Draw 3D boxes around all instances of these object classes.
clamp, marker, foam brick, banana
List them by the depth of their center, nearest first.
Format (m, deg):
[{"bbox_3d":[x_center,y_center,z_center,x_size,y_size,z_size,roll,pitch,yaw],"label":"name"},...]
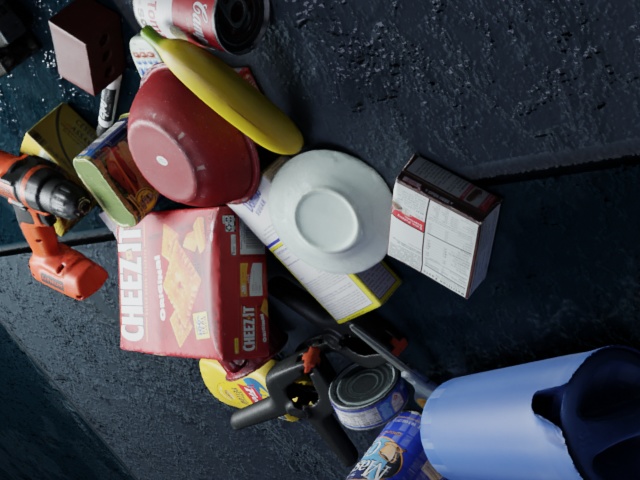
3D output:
[{"bbox_3d":[-0.070,-0.123,0.936,0.197,0.037,0.070,37,-165,-37],"label":"banana"},{"bbox_3d":[-0.235,-0.198,1.085,0.051,0.053,0.078,32,149,18],"label":"foam brick"},{"bbox_3d":[-0.233,-0.148,1.177,0.020,0.020,0.121,39,149,6],"label":"marker"},{"bbox_3d":[0.015,0.093,1.177,0.172,0.039,0.120,2,137,42],"label":"clamp"},{"bbox_3d":[-0.012,0.197,1.261,0.164,0.036,0.210,21,141,-1],"label":"clamp"}]

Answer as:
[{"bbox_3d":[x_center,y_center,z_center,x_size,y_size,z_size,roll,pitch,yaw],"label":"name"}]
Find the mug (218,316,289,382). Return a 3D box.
[{"bbox_3d":[-0.100,0.114,1.267,0.093,0.117,0.081,-30,103,24],"label":"mug"}]

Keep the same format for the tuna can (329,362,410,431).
[{"bbox_3d":[0.054,0.168,1.179,0.086,0.086,0.033,7,133,44],"label":"tuna can"}]

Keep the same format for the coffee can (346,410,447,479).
[{"bbox_3d":[0.089,0.281,1.225,0.103,0.140,0.103,29,147,21],"label":"coffee can"}]

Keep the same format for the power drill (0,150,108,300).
[{"bbox_3d":[-0.317,-0.016,1.271,0.185,0.057,0.187,23,143,34],"label":"power drill"}]

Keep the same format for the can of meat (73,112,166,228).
[{"bbox_3d":[-0.211,-0.076,1.179,0.058,0.083,0.102,-2,128,51],"label":"can of meat"}]

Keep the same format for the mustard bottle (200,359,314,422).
[{"bbox_3d":[-0.066,0.189,1.369,0.192,0.058,0.096,6,136,45],"label":"mustard bottle"}]

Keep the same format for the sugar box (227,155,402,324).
[{"bbox_3d":[-0.007,0.001,1.080,0.176,0.048,0.093,50,148,-6],"label":"sugar box"}]

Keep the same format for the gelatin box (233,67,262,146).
[{"bbox_3d":[-0.089,-0.128,1.026,0.089,0.030,0.073,5,132,46],"label":"gelatin box"}]

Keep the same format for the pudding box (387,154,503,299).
[{"bbox_3d":[0.107,-0.010,0.941,0.090,0.039,0.113,29,149,21],"label":"pudding box"}]

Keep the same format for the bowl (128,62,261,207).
[{"bbox_3d":[-0.135,-0.089,1.034,0.162,0.055,0.162,30,143,26],"label":"bowl"}]

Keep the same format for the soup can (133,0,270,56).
[{"bbox_3d":[-0.102,-0.200,0.915,0.102,0.068,0.068,19,142,35],"label":"soup can"}]

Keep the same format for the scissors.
[{"bbox_3d":[0.094,0.148,1.133,0.201,0.016,0.096,35,159,-13],"label":"scissors"}]

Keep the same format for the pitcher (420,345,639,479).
[{"bbox_3d":[0.209,0.177,0.988,0.149,0.144,0.243,60,151,-5],"label":"pitcher"}]

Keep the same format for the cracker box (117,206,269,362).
[{"bbox_3d":[-0.147,0.046,1.191,0.214,0.071,0.164,-2,89,49],"label":"cracker box"}]
